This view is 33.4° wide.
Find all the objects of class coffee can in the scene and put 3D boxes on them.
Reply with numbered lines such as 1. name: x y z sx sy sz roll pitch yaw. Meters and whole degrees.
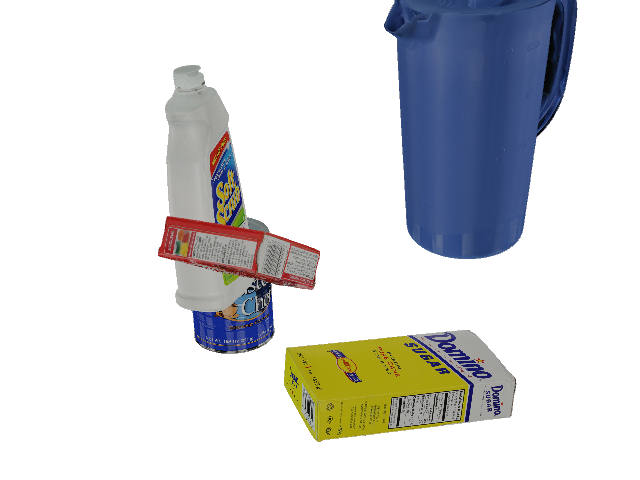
1. coffee can: -0.111 0.054 1.321 0.103 0.140 0.103 -2 26 1

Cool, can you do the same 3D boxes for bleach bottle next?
1. bleach bottle: -0.125 -0.057 1.127 0.068 0.251 0.102 5 27 25

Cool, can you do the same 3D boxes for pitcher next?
1. pitcher: 0.139 -0.113 0.934 0.149 0.243 0.145 6 33 13

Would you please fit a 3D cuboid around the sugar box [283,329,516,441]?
1. sugar box: 0.066 0.120 0.905 0.176 0.048 0.093 -7 26 -17

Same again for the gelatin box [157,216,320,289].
1. gelatin box: -0.051 0.009 0.698 0.073 0.030 0.089 10 -4 25
